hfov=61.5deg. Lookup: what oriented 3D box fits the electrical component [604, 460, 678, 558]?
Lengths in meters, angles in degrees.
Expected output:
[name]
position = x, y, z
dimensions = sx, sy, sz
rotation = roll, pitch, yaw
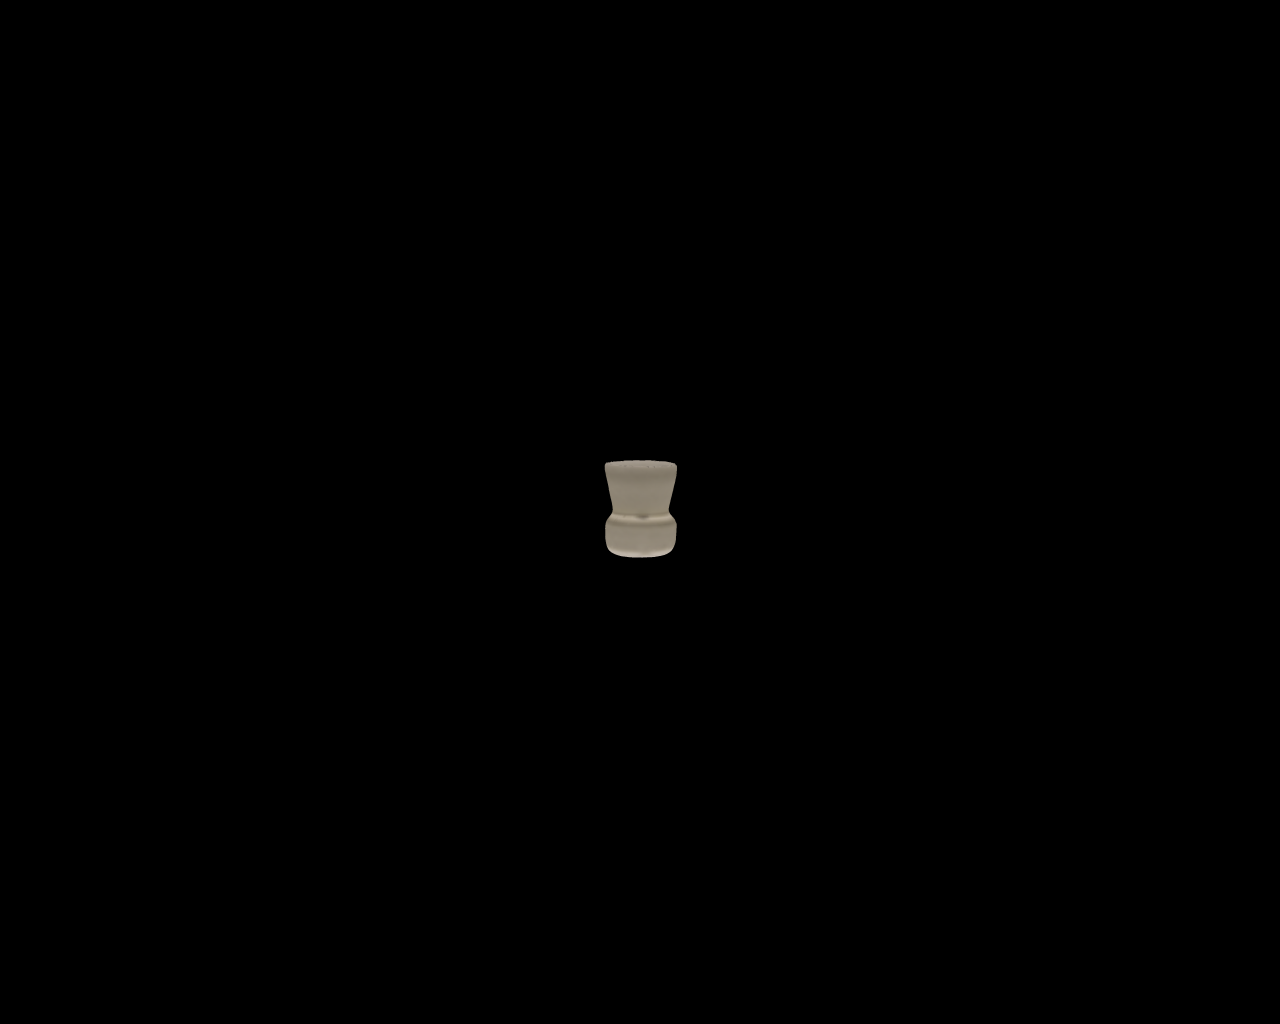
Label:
[electrical component]
position = 0.001, -0.003, 0.650
dimensions = 0.045, 0.055, 0.045
rotation = 0, 7, 0
